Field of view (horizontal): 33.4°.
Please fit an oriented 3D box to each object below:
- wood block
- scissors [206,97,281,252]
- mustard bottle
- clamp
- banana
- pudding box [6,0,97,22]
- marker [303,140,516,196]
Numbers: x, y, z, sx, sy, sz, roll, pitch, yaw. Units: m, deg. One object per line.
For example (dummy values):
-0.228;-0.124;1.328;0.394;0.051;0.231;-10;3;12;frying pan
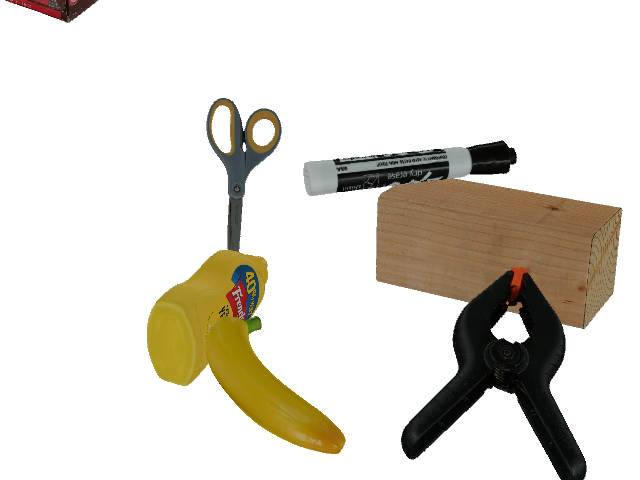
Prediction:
0.163;0.004;0.998;0.206;0.090;0.090;12;24;29;wood block
-0.079;-0.068;1.226;0.096;0.202;0.016;-11;-6;-15;scissors
-0.106;0.064;1.107;0.058;0.096;0.191;12;29;21;mustard bottle
0.118;0.092;0.745;0.120;0.171;0.039;6;-42;0;clamp
-0.048;0.107;0.847;0.069;0.037;0.198;-7;29;-22;banana
-0.201;-0.213;0.801;0.090;0.039;0.113;21;37;8;pudding box
0.051;-0.041;0.594;0.121;0.020;0.020;-7;1;-11;marker
